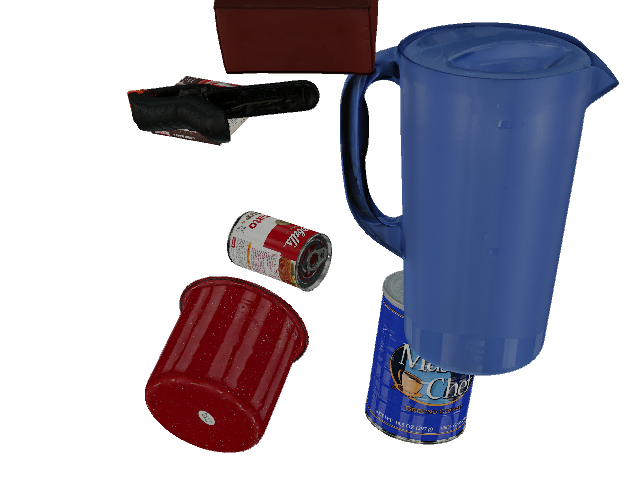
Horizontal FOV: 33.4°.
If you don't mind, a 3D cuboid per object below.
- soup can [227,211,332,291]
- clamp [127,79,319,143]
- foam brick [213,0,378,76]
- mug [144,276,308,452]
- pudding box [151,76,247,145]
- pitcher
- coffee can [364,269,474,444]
[{"bbox_3d":[-0.047,0.011,1.217,0.102,0.068,0.068,19,10,31],"label":"soup can"},{"bbox_3d":[-0.088,-0.111,0.876,0.120,0.039,0.172,-16,22,-40],"label":"clamp"},{"bbox_3d":[-0.011,-0.119,0.535,0.078,0.053,0.051,1,-29,7],"label":"foam brick"},{"bbox_3d":[-0.072,0.088,0.707,0.093,0.081,0.117,42,-44,-21],"label":"mug"},{"bbox_3d":[-0.137,-0.153,1.246,0.090,0.039,0.113,10,31,14],"label":"pudding box"},{"bbox_3d":[0.108,-0.029,0.775,0.144,0.243,0.149,-19,33,-34],"label":"pitcher"},{"bbox_3d":[0.103,0.112,1.042,0.103,0.140,0.103,6,22,-3],"label":"coffee can"}]
